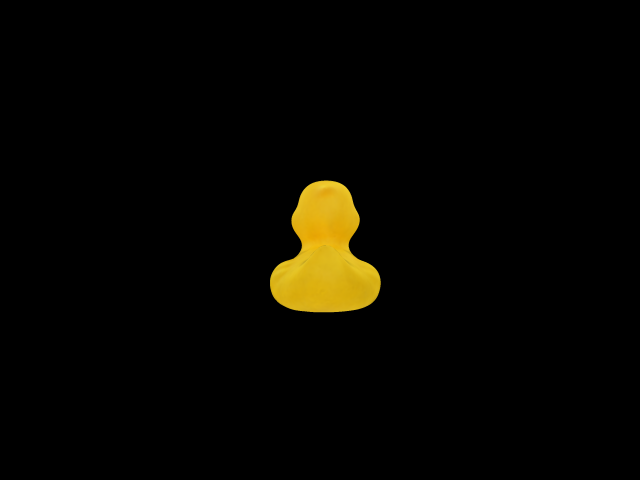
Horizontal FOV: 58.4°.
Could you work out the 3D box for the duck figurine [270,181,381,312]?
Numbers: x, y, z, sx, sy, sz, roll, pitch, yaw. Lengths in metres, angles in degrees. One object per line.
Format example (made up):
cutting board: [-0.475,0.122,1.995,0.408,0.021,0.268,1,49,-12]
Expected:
duck figurine: [0.004,0.001,0.400,0.077,0.086,0.104,0,4,0]
